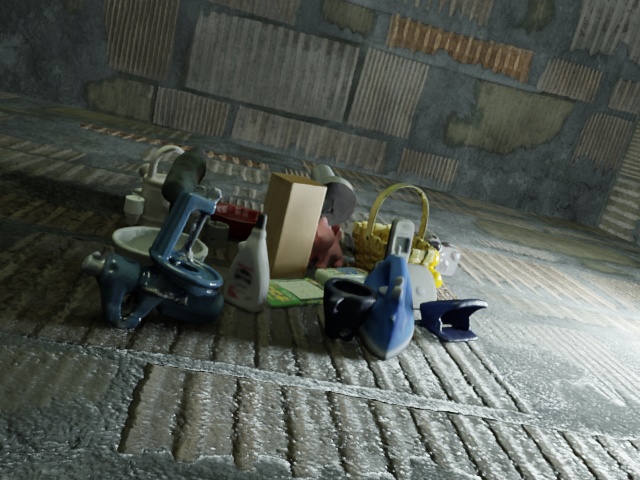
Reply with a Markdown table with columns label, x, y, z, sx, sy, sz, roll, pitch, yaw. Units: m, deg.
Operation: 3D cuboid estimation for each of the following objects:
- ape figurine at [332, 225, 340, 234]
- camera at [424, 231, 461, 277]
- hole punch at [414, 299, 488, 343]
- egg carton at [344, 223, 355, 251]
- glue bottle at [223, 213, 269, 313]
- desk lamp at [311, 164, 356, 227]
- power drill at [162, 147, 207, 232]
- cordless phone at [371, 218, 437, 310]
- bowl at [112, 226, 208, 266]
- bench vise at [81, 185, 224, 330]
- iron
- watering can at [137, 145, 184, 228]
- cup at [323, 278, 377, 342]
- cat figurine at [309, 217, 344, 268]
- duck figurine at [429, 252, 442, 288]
| label | x | y | z | sx | sy | sz | roll | pitch | yaw |
| --- | --- | --- | --- | --- | --- | --- | --- | --- | --- |
| ape figurine | 0.025 | -0.054 | 1.622 | 0.075 | 0.092 | 0.078 | 25 | 18 | 36 |
| camera | 0.291 | 0.026 | 1.558 | 0.143 | 0.101 | 0.136 | 10 | 15 | -17 |
| hole punch | 0.252 | 0.140 | 1.110 | 0.109 | 0.091 | 0.100 | 3 | 18 | -36 |
| egg carton | 0.131 | 0.006 | 1.544 | 0.107 | 0.069 | 0.150 | 8 | 16 | -24 |
| glue bottle | -0.117 | 0.035 | 0.988 | 0.078 | 0.173 | 0.037 | 20 | 15 | 21 |
| desk lamp | 0.000 | -0.075 | 1.433 | 0.118 | 0.213 | 0.203 | 9 | 15 | -18 |
| power drill | -0.288 | -0.082 | 1.196 | 0.076 | 0.208 | 0.229 | 12 | 15 | -7 |
| cordless phone | 0.187 | 0.051 | 1.195 | 0.148 | 0.185 | 0.094 | 6 | 16 | -28 |
| bowl | -0.288 | 0.035 | 1.022 | 0.167 | 0.075 | 0.167 | 13 | 14 | -3 |
| bench vise | -0.223 | 0.025 | 0.833 | 0.121 | 0.220 | 0.208 | 26 | 19 | 39 |
| iron | 0.130 | 0.102 | 1.035 | 0.118 | 0.141 | 0.258 | 14 | 14 | 1 |
| watering can | -0.361 | -0.124 | 1.313 | 0.172 | 0.194 | 0.101 | 19 | 15 | 19 |
| cup | 0.037 | 0.124 | 0.958 | 0.091 | 0.095 | 0.118 | 20 | 16 | 22 |
| cat figurine | 0.012 | 0.005 | 1.337 | 0.067 | 0.118 | 0.128 | 23 | 17 | 32 |
| duck figurine | 0.271 | 0.065 | 1.422 | 0.078 | 0.086 | 0.104 | 9 | 15 | -21 |
